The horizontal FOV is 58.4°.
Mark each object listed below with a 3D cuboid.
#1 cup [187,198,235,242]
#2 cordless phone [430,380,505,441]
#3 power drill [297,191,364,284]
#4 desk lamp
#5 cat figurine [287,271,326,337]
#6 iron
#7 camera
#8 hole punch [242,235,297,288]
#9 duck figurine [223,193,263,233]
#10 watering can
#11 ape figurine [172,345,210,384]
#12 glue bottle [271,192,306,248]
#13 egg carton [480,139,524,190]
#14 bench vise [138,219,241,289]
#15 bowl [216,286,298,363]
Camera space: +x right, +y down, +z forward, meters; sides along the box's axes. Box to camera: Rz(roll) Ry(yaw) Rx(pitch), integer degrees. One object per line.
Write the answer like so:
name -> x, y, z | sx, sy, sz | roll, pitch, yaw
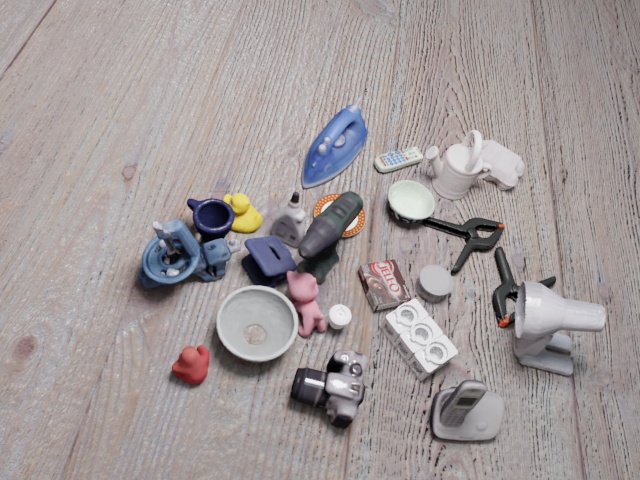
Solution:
cup -> -0.250, -0.038, 1.284 | 0.117, 0.095, 0.092 | 31, 56, 9
cordless phone -> 0.304, 0.324, 1.117 | 0.148, 0.185, 0.094 | 3, 57, -10
power drill -> 0.011, 0.004, 1.246 | 0.075, 0.208, 0.230 | 31, 56, 9
desk lamp -> 0.494, 0.186, 1.232 | 0.203, 0.213, 0.118 | 14, 55, -3
cat figurine -> -0.026, 0.125, 1.214 | 0.067, 0.118, 0.127 | -18, 63, -22
iron -> 0.036, -0.252, 1.459 | 0.118, 0.141, 0.259 | 30, 56, 8
camera -> 0.018, 0.280, 1.133 | 0.137, 0.101, 0.143 | 16, 55, -2
hole punch -> -0.111, 0.040, 1.267 | 0.101, 0.091, 0.108 | -26, 66, -26
duck figurine -> -0.181, -0.070, 1.326 | 0.104, 0.086, 0.077 | 25, 56, 4
watering can -> 0.357, -0.197, 1.464 | 0.173, 0.194, 0.101 | -10, 60, -18
ape figurine -> -0.249, 0.234, 1.108 | 0.078, 0.092, 0.076 | -13, 61, -20
glue bottle -> -0.064, -0.052, 1.287 | 0.078, 0.173, 0.037 | 28, 56, 7
egg carton -> 0.484, -0.208, 1.574 | 0.150, 0.069, 0.107 | 33, 57, 10
bench vise -> -0.273, 0.009, 1.173 | 0.208, 0.220, 0.121 | -29, 67, -27
bowl -> -0.131, 0.183, 1.179 | 0.167, 0.075, 0.167 | 6, 56, -9
